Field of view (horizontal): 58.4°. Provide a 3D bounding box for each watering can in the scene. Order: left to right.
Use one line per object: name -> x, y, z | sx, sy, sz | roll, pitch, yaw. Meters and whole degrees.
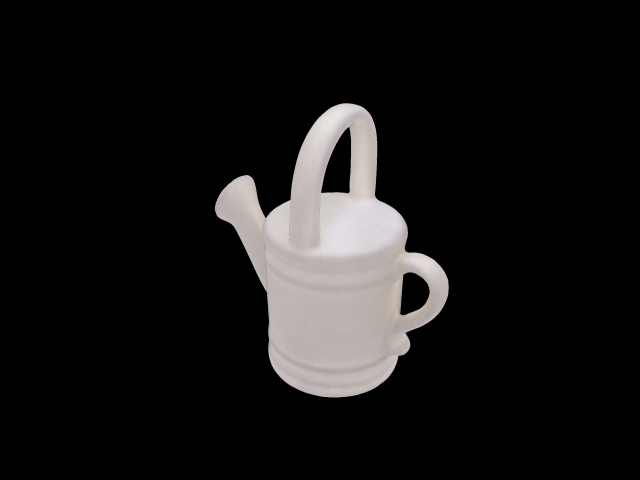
watering can -> 0.003, 0.002, 0.398 | 0.172, 0.194, 0.101 | 5, 29, 9
